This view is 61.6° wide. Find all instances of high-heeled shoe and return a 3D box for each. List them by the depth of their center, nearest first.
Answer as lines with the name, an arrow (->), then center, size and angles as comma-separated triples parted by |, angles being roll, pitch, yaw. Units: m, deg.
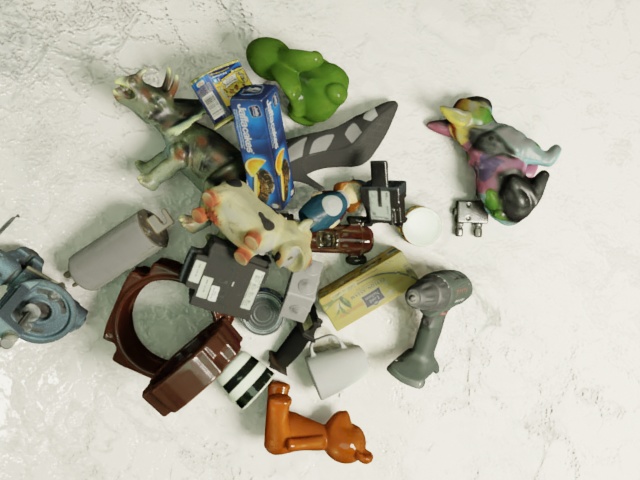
high-heeled shoe -> 0.016, -0.187, 0.967 | 0.145, 0.086, 0.249 | 38, 76, 25

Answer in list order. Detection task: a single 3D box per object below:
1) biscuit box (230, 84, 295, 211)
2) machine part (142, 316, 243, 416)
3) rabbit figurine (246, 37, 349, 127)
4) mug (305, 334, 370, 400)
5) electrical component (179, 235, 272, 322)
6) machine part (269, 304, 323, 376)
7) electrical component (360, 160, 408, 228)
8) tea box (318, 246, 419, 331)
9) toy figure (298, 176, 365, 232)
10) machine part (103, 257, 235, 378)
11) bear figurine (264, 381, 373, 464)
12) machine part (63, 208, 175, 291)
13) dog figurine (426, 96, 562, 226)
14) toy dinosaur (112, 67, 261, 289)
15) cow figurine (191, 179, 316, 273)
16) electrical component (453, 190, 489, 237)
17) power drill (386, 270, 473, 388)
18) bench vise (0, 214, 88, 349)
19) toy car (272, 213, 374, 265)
biscuit box -> -0.090, -0.147, 0.871 | 0.059, 0.063, 0.202 | 7, 129, 21
machine part -> -0.198, 0.198, 0.852 | 0.179, 0.179, 0.056 | -41, 97, 3
rabbit figurine -> -0.046, -0.267, 0.889 | 0.170, 0.159, 0.121 | 26, 102, -21
mug -> 0.031, 0.224, 0.989 | 0.107, 0.081, 0.109 | -18, 90, -10
electrical component -> -0.161, 0.059, 0.892 | 0.134, 0.058, 0.114 | 22, 96, -18
machine part -> -0.044, 0.181, 0.987 | 0.039, 0.084, 0.139 | 27, 104, -32
electrical component -> 0.108, -0.082, 0.922 | 0.075, 0.048, 0.119 | 0, 111, 26
tea box -> 0.084, 0.084, 0.963 | 0.170, 0.098, 0.068 | -32, 94, 4
toy figure -> 0.033, -0.066, 0.945 | 0.154, 0.058, 0.064 | -32, 120, -26
machine part -> -0.268, 0.149, 0.971 | 0.201, 0.087, 0.201 | 25, 93, -2
bear figurine -> -0.002, 0.336, 0.974 | 0.196, 0.120, 0.131 | 4, 92, -3
machine part -> -0.354, 0.019, 0.945 | 0.243, 0.079, 0.079 | -29, 95, 14
dog figurine -> 0.284, -0.148, 0.938 | 0.219, 0.108, 0.191 | 28, 77, 1
toy dinosaur -> -0.189, -0.116, 0.939 | 0.192, 0.131, 0.404 | -44, 100, 4
cow figurine -> -0.093, -0.021, 0.865 | 0.195, 0.127, 0.085 | 41, 135, 5
electrical component -> 0.278, -0.052, 0.991 | 0.063, 0.021, 0.094 | 3, 95, 0
power drill -> 0.180, 0.146, 0.927 | 0.086, 0.232, 0.207 | 20, 111, 31
bench vise -> -0.500, 0.099, 0.896 | 0.129, 0.241, 0.223 | -34, 111, 2
toy car -> -0.002, -0.003, 0.978 | 0.202, 0.053, 0.089 | 3, 98, -2
